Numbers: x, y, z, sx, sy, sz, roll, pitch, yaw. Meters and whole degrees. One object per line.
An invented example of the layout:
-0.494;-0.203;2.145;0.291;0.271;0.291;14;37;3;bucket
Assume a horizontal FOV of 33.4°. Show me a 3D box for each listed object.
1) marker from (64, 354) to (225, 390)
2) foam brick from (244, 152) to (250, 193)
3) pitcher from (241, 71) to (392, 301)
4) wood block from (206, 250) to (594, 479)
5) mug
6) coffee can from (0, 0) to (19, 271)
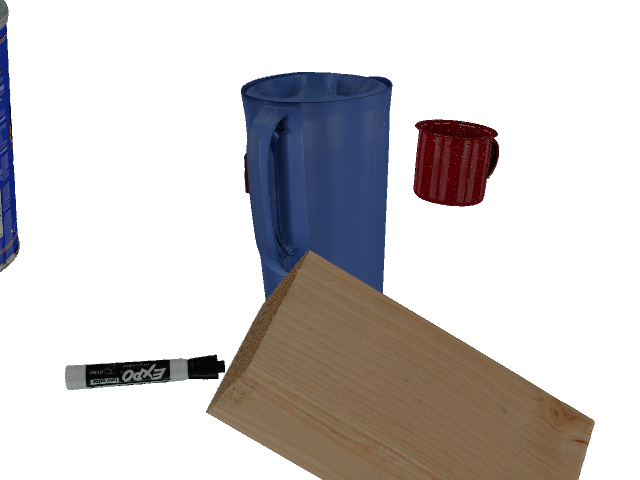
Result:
-0.134;0.101;0.821;0.121;0.020;0.020;-4;0;-4;marker
-0.050;-0.086;1.310;0.078;0.053;0.051;9;30;16;foam brick
-0.005;-0.026;0.966;0.149;0.243;0.145;-8;20;-16;pitcher
0.048;0.108;0.654;0.206;0.090;0.090;31;-34;-6;wood block
0.159;-0.089;1.218;0.117;0.081;0.093;-11;23;-39;mug
-0.216;-0.057;0.568;0.103;0.140;0.103;4;27;-2;coffee can
